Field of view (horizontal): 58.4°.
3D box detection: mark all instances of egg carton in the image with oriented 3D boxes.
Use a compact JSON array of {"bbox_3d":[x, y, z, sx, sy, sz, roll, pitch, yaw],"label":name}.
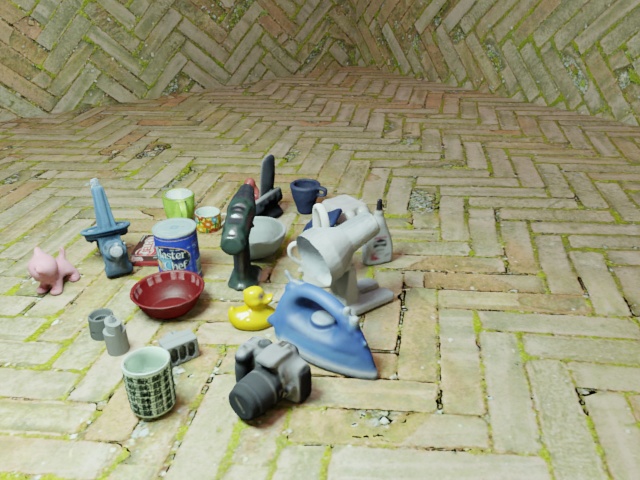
[{"bbox_3d":[0.071,-0.078,1.646,0.107,0.069,0.149,-20,33,-33],"label":"egg carton"}]

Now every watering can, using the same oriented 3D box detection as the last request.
[{"bbox_3d":[0.012,0.004,1.351,0.173,0.194,0.100,-19,32,-31],"label":"watering can"}]

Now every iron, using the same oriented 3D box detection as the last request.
[{"bbox_3d":[0.013,0.157,1.110,0.257,0.141,0.119,22,35,38],"label":"iron"}]

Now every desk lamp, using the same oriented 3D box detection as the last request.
[{"bbox_3d":[0.056,0.052,1.234,0.204,0.214,0.117,-19,32,-30],"label":"desk lamp"}]

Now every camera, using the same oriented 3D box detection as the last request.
[{"bbox_3d":[-0.105,0.238,1.000,0.142,0.101,0.137,18,33,33],"label":"camera"}]

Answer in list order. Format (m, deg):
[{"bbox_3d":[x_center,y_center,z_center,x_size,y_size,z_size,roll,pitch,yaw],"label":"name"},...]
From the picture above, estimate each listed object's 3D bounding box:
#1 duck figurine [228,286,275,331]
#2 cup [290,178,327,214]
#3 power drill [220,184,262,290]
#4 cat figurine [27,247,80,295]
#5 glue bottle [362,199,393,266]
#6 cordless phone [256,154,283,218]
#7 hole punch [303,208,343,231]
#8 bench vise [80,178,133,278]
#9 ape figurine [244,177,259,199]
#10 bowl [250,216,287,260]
[{"bbox_3d":[-0.144,0.138,1.212,0.104,0.086,0.077,-5,27,-7],"label":"duck figurine"},{"bbox_3d":[-0.031,-0.125,1.714,0.117,0.095,0.092,11,29,22],"label":"cup"},{"bbox_3d":[-0.183,0.000,1.349,0.075,0.208,0.229,0,27,2],"label":"power drill"},{"bbox_3d":[-0.631,0.064,1.340,0.067,0.118,0.128,5,28,12],"label":"cat figurine"},{"bbox_3d":[0.144,-0.022,1.420,0.078,0.173,0.037,-11,29,-19],"label":"glue bottle"},{"bbox_3d":[-0.171,-0.148,1.665,0.094,0.185,0.148,9,29,20],"label":"cordless phone"},{"bbox_3d":[0.007,-0.035,1.540,0.101,0.091,0.109,6,28,13],"label":"hole punch"},{"bbox_3d":[-0.514,-0.034,1.414,0.206,0.220,0.122,22,35,38],"label":"bench vise"},{"bbox_3d":[-0.217,-0.148,1.769,0.077,0.092,0.076,19,33,34],"label":"ape figurine"},{"bbox_3d":[-0.168,0.004,1.488,0.167,0.075,0.167,-1,27,1],"label":"bowl"}]
